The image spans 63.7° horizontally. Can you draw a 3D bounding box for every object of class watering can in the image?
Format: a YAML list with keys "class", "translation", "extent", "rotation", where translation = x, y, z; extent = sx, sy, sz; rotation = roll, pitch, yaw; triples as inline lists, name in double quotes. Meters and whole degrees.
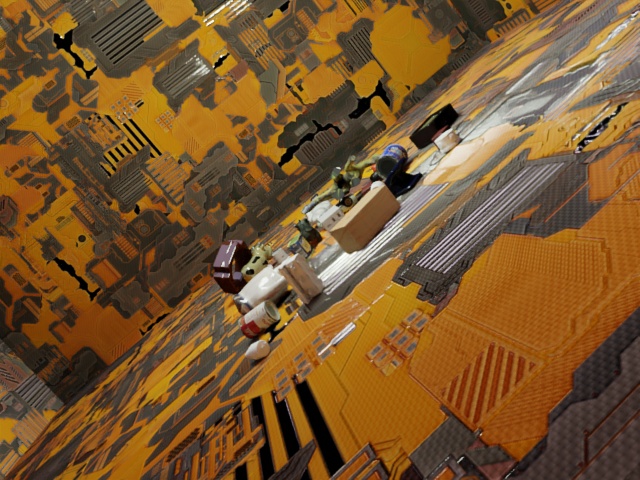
- class: "watering can"
  translation: [-0.188, 0.159, 1.704]
  extent: [0.226, 0.103, 0.346]
  rotation: [-43, 11, -14]

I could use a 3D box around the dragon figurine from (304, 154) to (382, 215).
- class: "dragon figurine"
  translation: [0.115, -0.244, 2.196]
  extent: [0.406, 0.123, 0.244]
  rotation: [-36, -8, 18]

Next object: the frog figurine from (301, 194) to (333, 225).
- class: "frog figurine"
  translation: [0.007, -0.116, 2.311]
  extent: [0.138, 0.120, 0.162]
  rotation: [-34, 43, -16]
